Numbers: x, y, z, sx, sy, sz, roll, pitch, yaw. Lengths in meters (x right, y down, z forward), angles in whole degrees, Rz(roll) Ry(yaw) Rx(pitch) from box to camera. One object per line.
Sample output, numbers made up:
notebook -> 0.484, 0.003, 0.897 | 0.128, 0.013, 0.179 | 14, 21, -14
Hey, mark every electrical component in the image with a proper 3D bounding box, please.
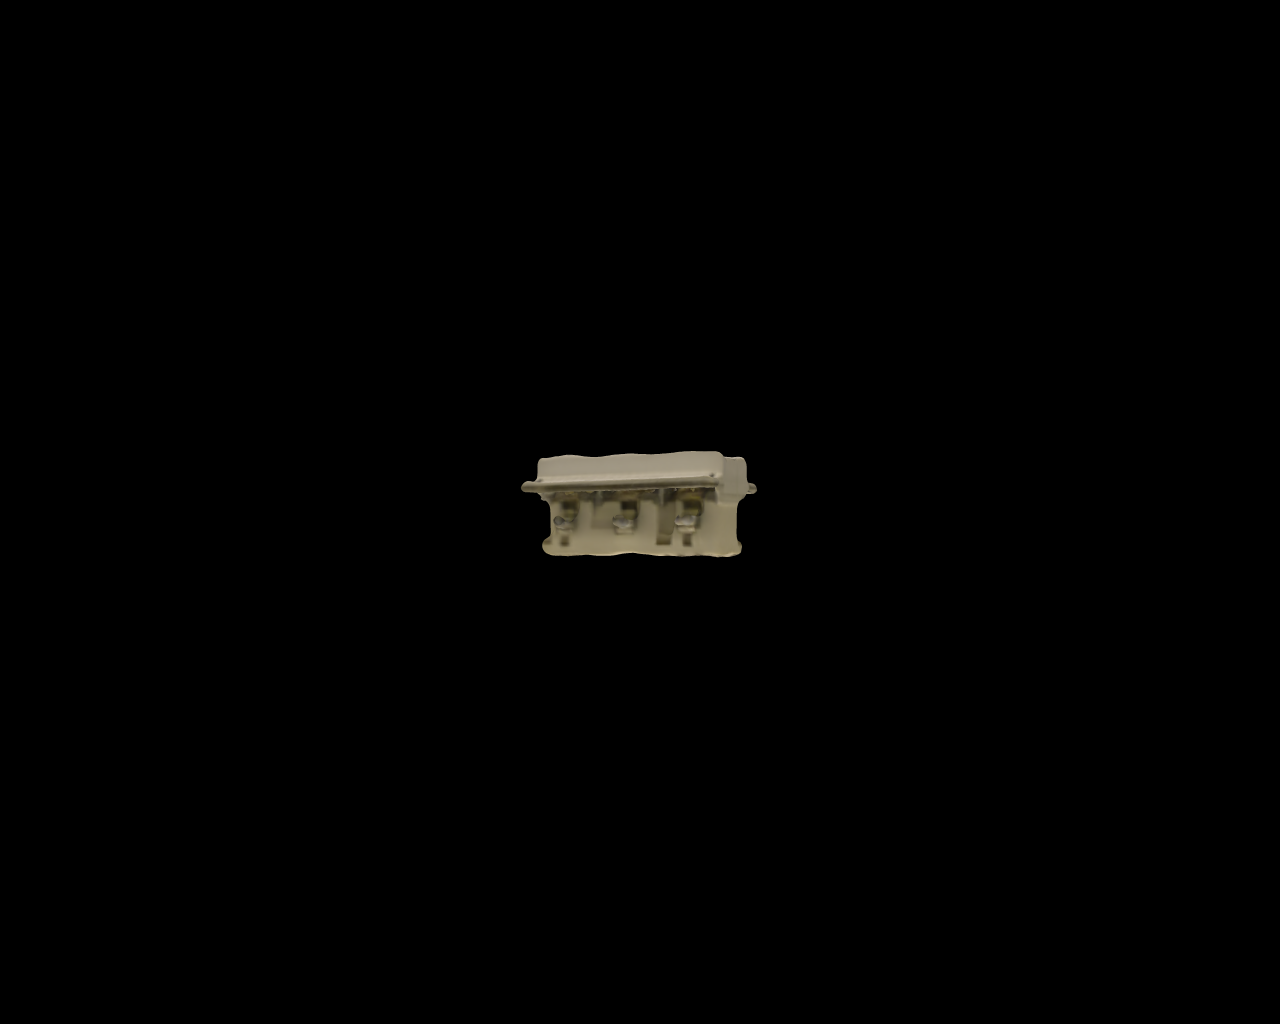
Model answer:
electrical component -> 0.001, -0.003, 0.650 | 0.121, 0.063, 0.079 | 0, 0, 25
